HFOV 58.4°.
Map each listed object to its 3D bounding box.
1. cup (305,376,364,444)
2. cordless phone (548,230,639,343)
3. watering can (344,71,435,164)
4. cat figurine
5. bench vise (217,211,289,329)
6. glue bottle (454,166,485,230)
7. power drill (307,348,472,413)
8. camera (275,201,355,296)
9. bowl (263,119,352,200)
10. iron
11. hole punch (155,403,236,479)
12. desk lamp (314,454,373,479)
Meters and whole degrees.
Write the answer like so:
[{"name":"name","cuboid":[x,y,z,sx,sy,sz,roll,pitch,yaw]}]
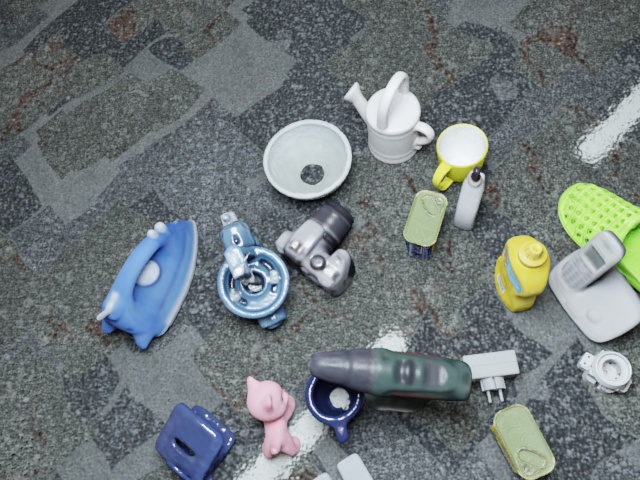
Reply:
[{"name":"cup","cuboid":[0.030,0.265,0.917,0.091,0.095,0.117,-14,68,3]},{"name":"cordless phone","cuboid":[0.441,0.070,0.886,0.094,0.185,0.147,-31,68,-4]},{"name":"watering can","cuboid":[0.125,-0.228,1.040,0.172,0.194,0.101,8,70,11]},{"name":"cat figurine","cuboid":[-0.078,0.281,0.914,0.067,0.118,0.127,-13,68,3]},{"name":"bench vise","cuboid":[-0.138,0.040,0.959,0.121,0.220,0.207,-41,69,-8]},{"name":"glue bottle","cuboid":[0.259,-0.082,0.976,0.037,0.173,0.078,16,72,14]},{"name":"power drill","cuboid":[0.107,0.212,0.865,0.229,0.209,0.075,1,69,9]},{"name":"camera","cuboid":[0.009,0.004,1.017,0.143,0.101,0.137,35,78,19]},{"name":"bowl","cuboid":[-0.019,-0.141,1.091,0.167,0.075,0.167,-3,69,7]},{"name":"iron","cuboid":[-0.306,0.053,1.020,0.118,0.141,0.258,18,73,15]},{"name":"hole punch","cuboid":[-0.206,0.331,0.926,0.108,0.091,0.101,32,77,18]},{"name":"desk lamp","cuboid":[0.052,0.413,0.793,0.118,0.214,0.203,-33,68,-5]}]
